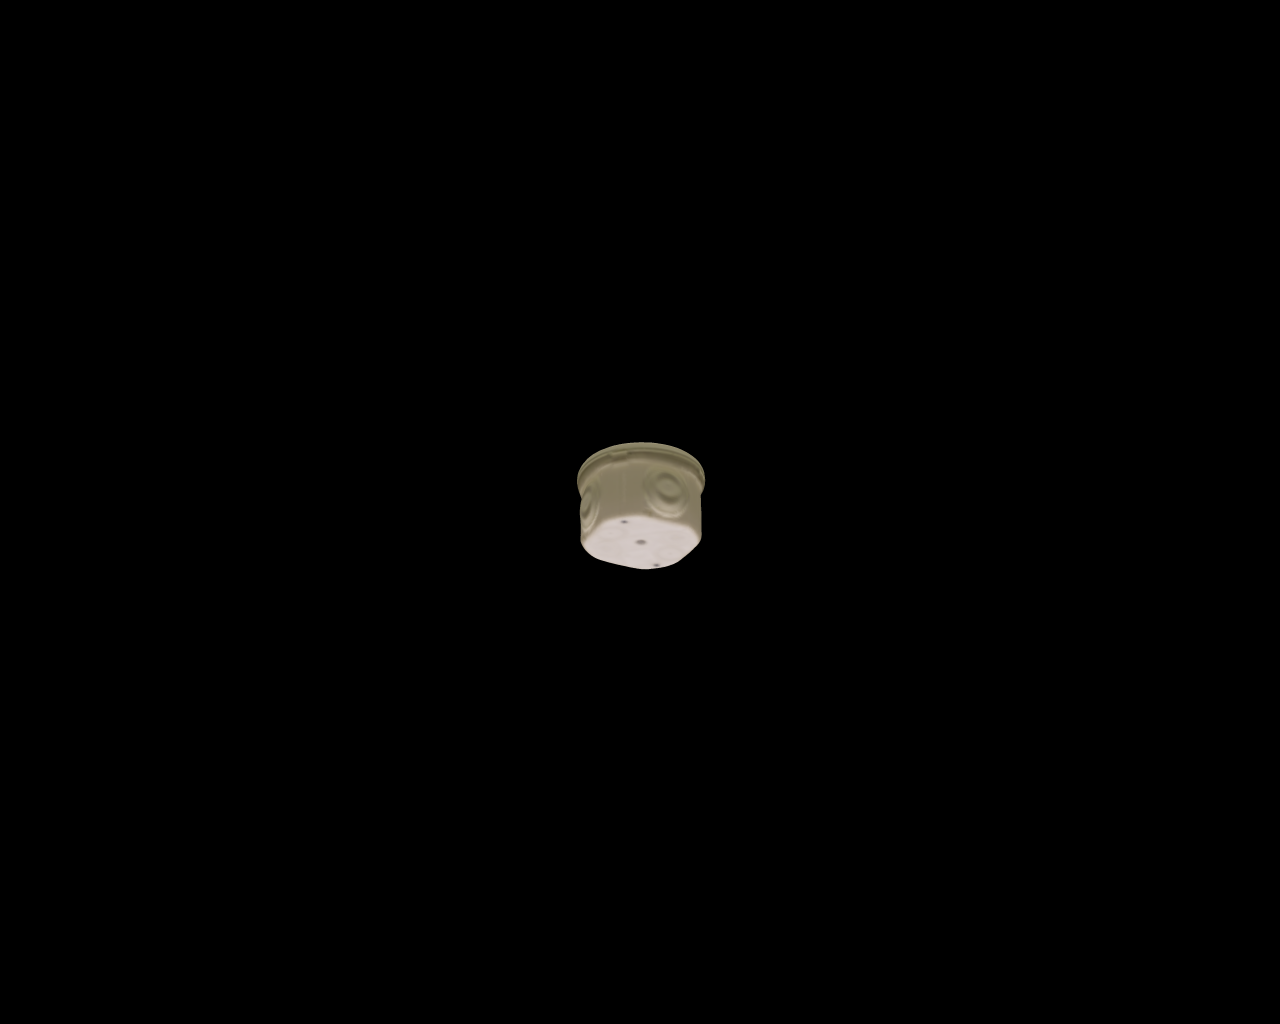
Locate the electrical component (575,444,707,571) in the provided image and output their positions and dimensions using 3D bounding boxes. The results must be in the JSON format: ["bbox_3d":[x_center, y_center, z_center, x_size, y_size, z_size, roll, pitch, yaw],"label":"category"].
[{"bbox_3d":[0.001,-0.003,0.650,0.080,0.051,0.080,0,-29,0],"label":"electrical component"}]
